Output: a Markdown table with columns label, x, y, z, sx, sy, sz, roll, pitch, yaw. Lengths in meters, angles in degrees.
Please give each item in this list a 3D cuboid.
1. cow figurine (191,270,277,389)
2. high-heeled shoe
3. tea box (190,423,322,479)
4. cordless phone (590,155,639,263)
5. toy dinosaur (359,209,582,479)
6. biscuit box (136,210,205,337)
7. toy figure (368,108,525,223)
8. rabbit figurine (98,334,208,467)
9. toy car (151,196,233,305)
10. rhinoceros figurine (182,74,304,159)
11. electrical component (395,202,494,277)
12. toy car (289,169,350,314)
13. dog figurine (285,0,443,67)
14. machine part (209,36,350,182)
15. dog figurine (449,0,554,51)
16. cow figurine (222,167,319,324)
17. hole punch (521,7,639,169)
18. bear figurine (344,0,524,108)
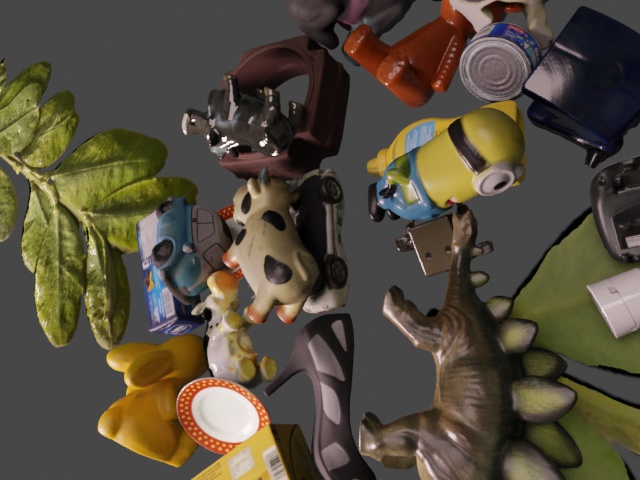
| label | x | y | z | sx | sy | sz | roll | pitch | yaw |
| --- | --- | --- | --- | --- | --- | --- | --- | --- | --- |
| cow figurine | -0.130 | 0.131 | 0.747 | 0.098 | 0.068 | 0.167 | -36 | -116 | 33 |
| high-heeled shoe | 0.045 | 0.207 | 0.626 | 0.145 | 0.086 | 0.249 | -36 | -108 | -18 |
| tea box | -0.086 | 0.310 | 0.658 | 0.169 | 0.068 | 0.098 | -39 | -124 | 18 |
| cordless phone | 0.336 | -0.077 | 0.518 | 0.147 | 0.088 | 0.184 | -15 | -125 | 30 |
| toy dinosaur | 0.143 | 0.199 | 0.525 | 0.199 | 0.105 | 0.471 | 1 | -101 | 30 |
| biscuit box | -0.241 | 0.051 | 0.856 | 0.059 | 0.062 | 0.203 | -30 | -120 | 21 |
| toy figure | 0.129 | -0.073 | 0.577 | 0.180 | 0.082 | 0.089 | -19 | -71 | 41 |
| rabbit figurine | -0.225 | 0.202 | 0.756 | 0.122 | 0.162 | 0.173 | 17 | -114 | 49 |
| toy car | -0.180 | 0.007 | 0.789 | 0.103 | 0.109 | 0.162 | -13 | -128 | 6 |
| rhinoceros figurine | -0.109 | -0.161 | 0.737 | 0.191 | 0.073 | 0.112 | 19 | -84 | 35 |
| electrical component | 0.143 | -0.003 | 0.633 | 0.102 | 0.045 | 0.078 | -28 | -91 | 26 |
| toy car | -0.001 | -0.002 | 0.720 | 0.074 | 0.056 | 0.202 | -19 | -117 | 35 |
| dog figurine | 0.080 | -0.356 | 0.719 | 0.219 | 0.191 | 0.108 | -34 | -130 | 38 |
| machine part | -0.065 | -0.193 | 0.810 | 0.201 | 0.087 | 0.201 | 0 | -108 | 34 |
| dog figurine | 0.237 | -0.333 | 0.602 | 0.172 | 0.121 | 0.190 | 29 | -113 | -4 |
| cow figurine | -0.062 | -0.004 | 0.678 | 0.127 | 0.085 | 0.195 | -51 | -133 | 23 |
| hole punch | 0.287 | -0.166 | 0.565 | 0.116 | 0.092 | 0.142 | 38 | -87 | 33 |
| bear figurine | 0.149 | -0.264 | 0.667 | 0.196 | 0.132 | 0.120 | -47 | -128 | 19 |
